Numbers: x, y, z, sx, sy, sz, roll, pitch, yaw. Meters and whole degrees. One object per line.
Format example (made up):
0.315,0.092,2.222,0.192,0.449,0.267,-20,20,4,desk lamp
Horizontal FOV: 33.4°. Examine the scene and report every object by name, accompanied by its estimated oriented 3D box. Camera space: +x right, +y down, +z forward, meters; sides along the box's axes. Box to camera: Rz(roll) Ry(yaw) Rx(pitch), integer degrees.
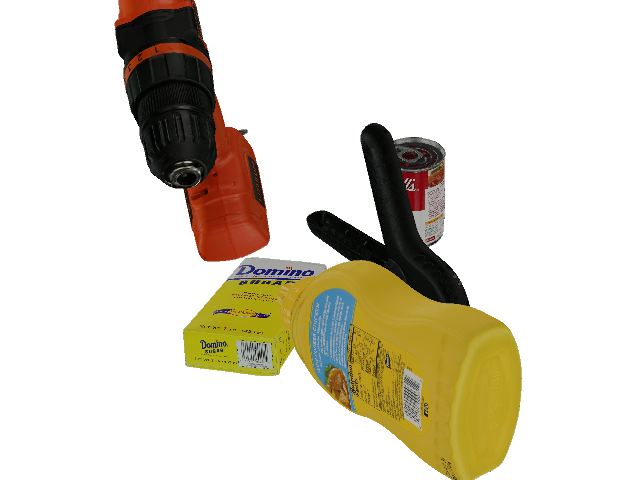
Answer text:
-0.079,-0.067,0.691,0.057,0.184,0.187,-13,-36,1,power drill
-0.059,0.070,1.052,0.093,0.048,0.176,5,26,14,sugar box
0.099,-0.051,1.145,0.068,0.102,0.068,-3,35,2,soup can
0.035,0.065,0.654,0.058,0.096,0.192,-19,28,-34,mustard bottle
0.069,0.016,0.868,0.036,0.210,0.165,-26,-22,-27,clamp
